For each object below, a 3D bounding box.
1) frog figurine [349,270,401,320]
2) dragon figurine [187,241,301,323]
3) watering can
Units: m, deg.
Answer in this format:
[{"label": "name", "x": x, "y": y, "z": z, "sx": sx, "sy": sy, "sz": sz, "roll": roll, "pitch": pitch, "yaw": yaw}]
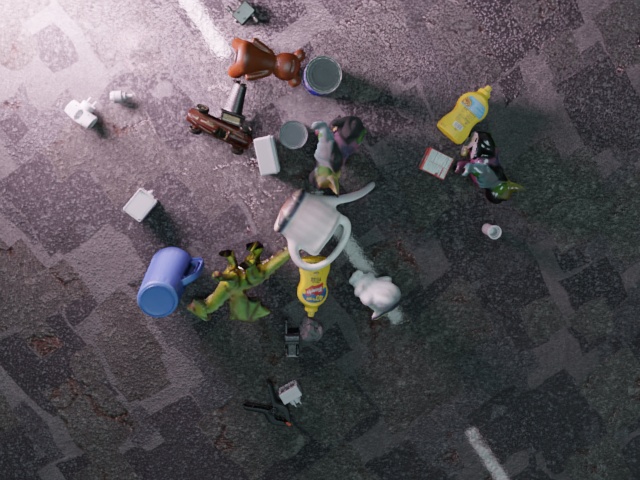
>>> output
[{"label": "frog figurine", "x": 0.175, "y": 0.154, "z": 1.618, "sx": 0.139, "sy": 0.121, "sz": 0.159, "roll": -34, "pitch": 94, "yaw": -32}, {"label": "dragon figurine", "x": -0.210, "y": 0.144, "z": 1.598, "sx": 0.412, "sy": 0.124, "sz": 0.238, "roll": -13, "pitch": 120, "yaw": -15}, {"label": "watering can", "x": 0.005, "y": -0.079, "z": 1.569, "sx": 0.223, "sy": 0.103, "sz": 0.350, "roll": 33, "pitch": 81, "yaw": -8}]
